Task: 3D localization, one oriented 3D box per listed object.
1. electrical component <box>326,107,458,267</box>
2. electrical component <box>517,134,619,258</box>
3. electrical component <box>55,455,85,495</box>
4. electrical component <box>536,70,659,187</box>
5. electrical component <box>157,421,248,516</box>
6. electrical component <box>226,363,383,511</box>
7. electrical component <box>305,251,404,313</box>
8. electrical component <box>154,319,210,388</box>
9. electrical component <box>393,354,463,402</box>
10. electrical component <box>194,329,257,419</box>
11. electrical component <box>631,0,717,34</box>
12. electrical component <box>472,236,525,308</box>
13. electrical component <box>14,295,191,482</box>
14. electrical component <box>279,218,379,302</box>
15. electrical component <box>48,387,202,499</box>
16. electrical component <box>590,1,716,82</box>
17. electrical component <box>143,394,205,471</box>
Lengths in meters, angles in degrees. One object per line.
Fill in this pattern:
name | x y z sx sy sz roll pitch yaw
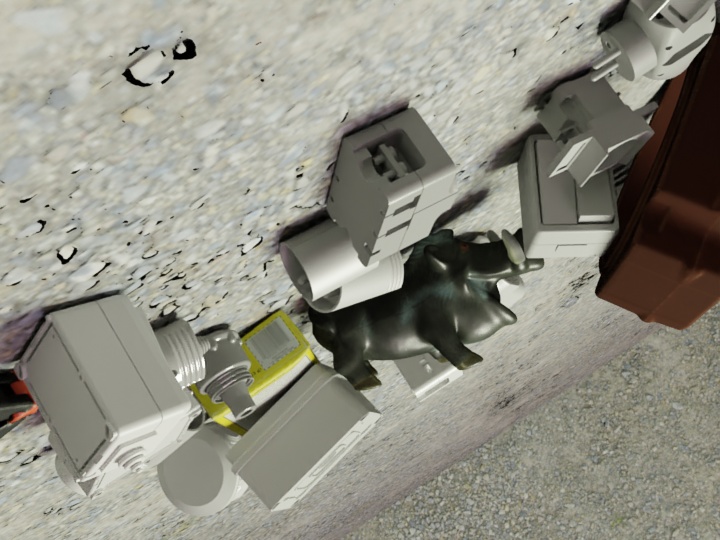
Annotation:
electrical component | 0.021 -0.050 0.649 0.056 0.050 0.089 -27 162 -20
electrical component | 0.154 -0.063 0.801 0.062 0.096 0.061 -1 160 -1
electrical component | -0.189 0.130 0.795 0.065 0.044 0.044 -45 160 22
electrical component | 0.160 -0.100 0.744 0.081 0.063 0.042 -25 162 -27
electrical component | -0.135 0.174 0.956 0.080 0.080 0.051 -39 168 19
electrical component | -0.044 0.133 0.865 0.113 0.057 0.078 -45 165 1
electrical component | 0.000 0.000 0.768 0.081 0.043 0.043 -17 158 -44
electrical component | -0.134 0.063 0.696 0.081 0.043 0.043 -25 162 -28
electrical component | 0.052 0.064 0.969 0.056 0.089 0.050 -33 164 -2
electrical component | -0.097 0.077 0.775 0.048 0.062 0.048 -30 164 -10
electrical component | 0.170 -0.186 0.511 0.121 0.079 0.063 -48 180 42
electrical component | 0.101 0.009 0.950 0.059 0.053 0.095 -41 153 24
electrical component | -0.141 0.071 0.611 0.061 0.096 0.061 -17 158 -46
electrical component | -0.007 -0.016 0.706 0.081 0.043 0.043 -28 163 -18
electrical component | -0.159 0.099 0.737 0.096 0.061 0.061 -31 166 -37
electrical component | 0.181 -0.146 0.685 0.079 0.043 0.077 -33 164 -1
electrical component | -0.162 0.127 0.830 0.081 0.043 0.043 -40 162 25
